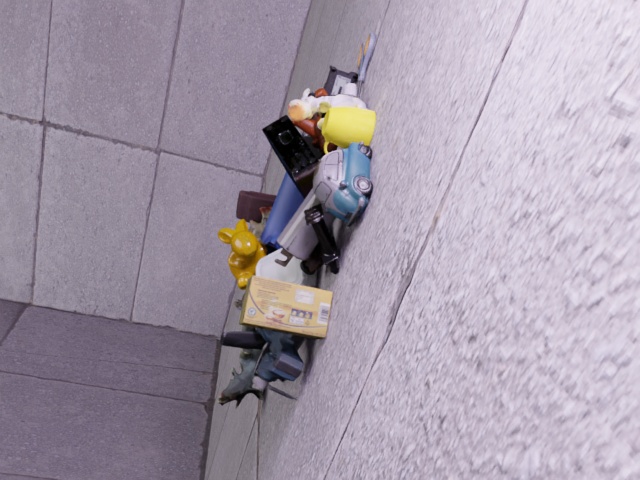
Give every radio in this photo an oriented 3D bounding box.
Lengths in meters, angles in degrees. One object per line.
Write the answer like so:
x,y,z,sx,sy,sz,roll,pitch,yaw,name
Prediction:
-0.046,-0.175,1.220,0.230,0.073,0.131,57,179,41,radio

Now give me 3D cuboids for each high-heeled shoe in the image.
-0.002,-0.306,1.577,0.145,0.086,0.249,-49,21,-21,high-heeled shoe

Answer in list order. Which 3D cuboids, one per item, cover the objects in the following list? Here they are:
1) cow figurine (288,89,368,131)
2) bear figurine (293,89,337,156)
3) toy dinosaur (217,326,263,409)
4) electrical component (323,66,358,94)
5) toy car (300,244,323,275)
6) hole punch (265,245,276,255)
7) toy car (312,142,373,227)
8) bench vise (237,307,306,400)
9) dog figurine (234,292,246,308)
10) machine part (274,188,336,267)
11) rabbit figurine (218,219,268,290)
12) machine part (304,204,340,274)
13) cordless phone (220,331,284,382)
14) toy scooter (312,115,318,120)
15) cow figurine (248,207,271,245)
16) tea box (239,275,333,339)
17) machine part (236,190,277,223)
0.014,-0.283,1.147,0.098,0.167,0.068,-93,14,-50,cow figurine
0.011,-0.255,1.241,0.120,0.132,0.196,-45,17,19,bear figurine
-0.202,0.332,1.665,0.405,0.131,0.192,-80,10,-45,toy dinosaur
0.045,-0.363,1.332,0.048,0.075,0.119,-106,29,-66,electrical component
-0.002,-0.004,1.208,0.089,0.053,0.202,-45,29,30,toy car
-0.125,0.088,1.532,0.142,0.116,0.092,117,169,-45,hole punch
0.039,-0.114,1.010,0.109,0.103,0.161,125,154,-59,toy car
-0.096,0.213,1.202,0.241,0.129,0.223,23,93,61,bench vise
-0.132,0.132,1.408,0.121,0.172,0.190,-106,21,-45,dog figurine
-0.013,-0.045,1.114,0.243,0.079,0.079,-56,15,8,machine part
-0.189,0.023,1.389,0.162,0.122,0.173,61,168,19,rabbit figurine
0.009,-0.002,1.060,0.084,0.039,0.138,-85,-24,-56,machine part
-0.163,0.281,1.336,0.089,0.184,0.146,-95,21,-44,cordless phone
0.015,-0.340,1.440,0.135,0.075,0.184,118,164,-50,toy scooter
-0.132,-0.037,1.562,0.085,0.195,0.127,2,-104,-73,cow figurine
-0.068,0.136,1.075,0.068,0.170,0.098,139,144,-71,tea box
-0.163,-0.095,1.704,0.201,0.201,0.087,-129,51,-75,machine part
